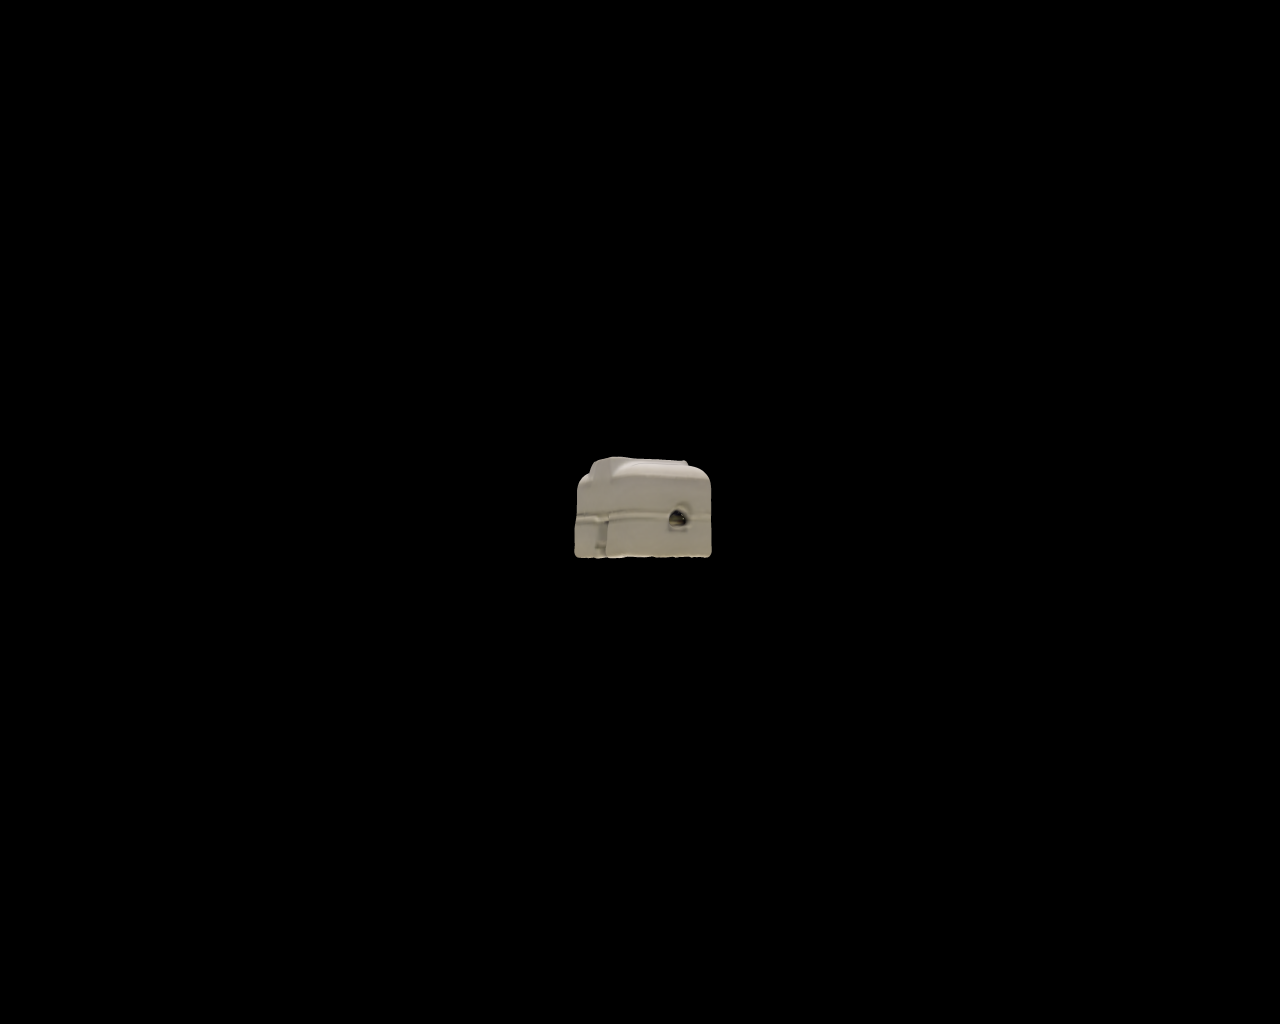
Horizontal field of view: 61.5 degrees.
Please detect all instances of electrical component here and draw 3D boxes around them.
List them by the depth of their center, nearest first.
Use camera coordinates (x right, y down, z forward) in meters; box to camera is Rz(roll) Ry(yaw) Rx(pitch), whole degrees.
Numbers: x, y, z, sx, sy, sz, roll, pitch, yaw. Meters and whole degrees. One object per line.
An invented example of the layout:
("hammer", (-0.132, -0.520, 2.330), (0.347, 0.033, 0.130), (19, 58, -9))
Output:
("electrical component", (0.001, -0.003, 0.650), (0.054, 0.059, 0.095), (1, -2, -28))
